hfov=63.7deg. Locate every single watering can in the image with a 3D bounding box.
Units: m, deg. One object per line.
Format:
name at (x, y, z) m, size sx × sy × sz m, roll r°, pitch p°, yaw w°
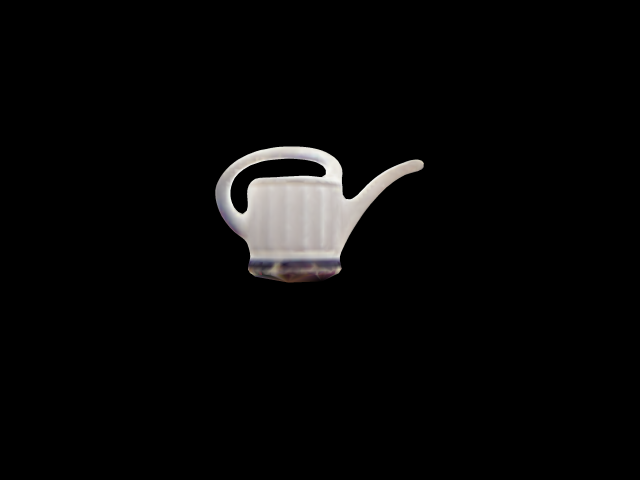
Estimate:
watering can at (0.003, -0.043, 0.850) m, size 0.348 × 0.225 × 0.104 m, roll 0°, pitch -2°, yaw -4°
